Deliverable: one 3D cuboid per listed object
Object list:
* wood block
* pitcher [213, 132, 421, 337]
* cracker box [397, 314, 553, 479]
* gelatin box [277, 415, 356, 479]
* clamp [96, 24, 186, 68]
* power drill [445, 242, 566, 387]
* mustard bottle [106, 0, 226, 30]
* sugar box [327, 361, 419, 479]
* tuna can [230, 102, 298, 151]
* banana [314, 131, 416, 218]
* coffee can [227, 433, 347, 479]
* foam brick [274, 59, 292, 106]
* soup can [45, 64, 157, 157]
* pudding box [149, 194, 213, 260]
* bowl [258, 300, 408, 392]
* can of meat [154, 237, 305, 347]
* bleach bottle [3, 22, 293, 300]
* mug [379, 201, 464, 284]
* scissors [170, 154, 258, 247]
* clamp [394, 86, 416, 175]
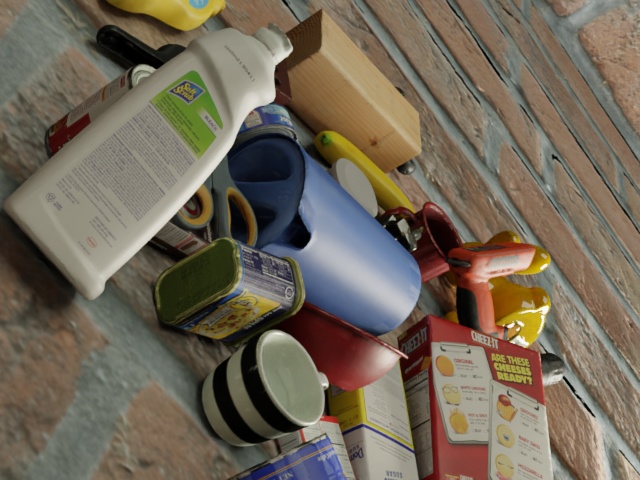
[{"bbox_3d":[0.032,-0.179,1.358,0.206,0.091,0.090,42,32,-33],"label":"wood block"},{"bbox_3d":[-0.007,0.001,1.079,0.242,0.145,0.149,38,46,-45],"label":"pitcher"},{"bbox_3d":[0.167,0.207,1.153,0.164,0.072,0.213,20,51,-26],"label":"cracker box"},{"bbox_3d":[-0.003,0.204,0.971,0.073,0.030,0.089,21,45,-54],"label":"gelatin box"},{"bbox_3d":[-0.156,-0.169,1.072,0.120,0.039,0.171,63,21,-8],"label":"clamp"},{"bbox_3d":[0.221,0.099,1.291,0.184,0.057,0.188,-5,97,-28],"label":"power drill"},{"bbox_3d":[-0.164,-0.275,1.144,0.191,0.058,0.096,7,58,-58],"label":"mustard bottle"},{"bbox_3d":[0.051,0.185,1.070,0.093,0.048,0.176,35,39,-40],"label":"sugar box"},{"bbox_3d":[-0.069,-0.107,1.109,0.086,0.086,0.034,15,49,-55],"label":"tuna can"},{"bbox_3d":[0.051,-0.083,1.342,0.197,0.037,0.070,37,19,-36],"label":"banana"},{"bbox_3d":[-0.011,0.237,0.837,0.102,0.103,0.140,-6,69,-62],"label":"coffee can"},{"bbox_3d":[-0.071,-0.186,1.225,0.052,0.051,0.078,32,37,-44],"label":"foam brick"},{"bbox_3d":[-0.170,-0.094,0.895,0.068,0.102,0.068,42,31,-33],"label":"soup can"},{"bbox_3d":[-0.142,-0.046,0.967,0.089,0.039,0.113,33,37,-43],"label":"pudding box"},{"bbox_3d":[-0.001,0.097,0.998,0.161,0.162,0.055,32,82,-44],"label":"bowl"},{"bbox_3d":[-0.079,0.045,0.918,0.083,0.102,0.057,23,45,-48],"label":"can of meat"},{"bbox_3d":[-0.116,-0.073,0.823,0.102,0.250,0.068,51,-13,-16],"label":"bleach bottle"},{"bbox_3d":[0.115,0.004,1.326,0.117,0.082,0.093,43,31,-32],"label":"mug"},{"bbox_3d":[-0.109,-0.072,0.969,0.096,0.016,0.202,8,50,-38],"label":"scissors"},{"bbox_3d":[0.064,-0.188,1.485,0.209,0.036,0.164,29,40,-43],"label":"clamp"}]
